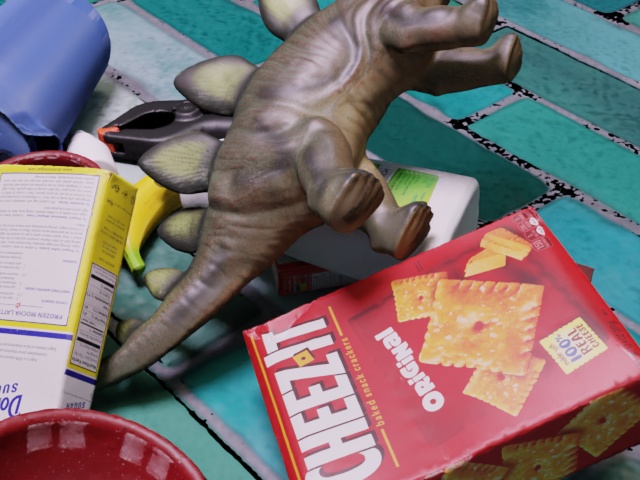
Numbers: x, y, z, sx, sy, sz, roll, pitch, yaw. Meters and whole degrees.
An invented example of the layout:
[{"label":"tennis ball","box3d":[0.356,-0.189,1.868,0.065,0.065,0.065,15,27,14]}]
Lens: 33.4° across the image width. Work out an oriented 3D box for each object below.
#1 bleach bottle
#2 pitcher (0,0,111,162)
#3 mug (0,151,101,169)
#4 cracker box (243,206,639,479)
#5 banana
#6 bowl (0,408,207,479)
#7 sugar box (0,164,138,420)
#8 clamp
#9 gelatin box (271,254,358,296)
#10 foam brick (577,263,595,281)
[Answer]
[{"label":"bleach bottle","box3d":[-0.014,-0.025,0.801,0.251,0.068,0.102,13,46,19]},{"label":"pitcher","box3d":[-0.277,-0.127,0.919,0.149,0.145,0.242,36,33,-14]},{"label":"mug","box3d":[-0.198,-0.002,0.794,0.093,0.081,0.117,-20,43,-25]},{"label":"cracker box","box3d":[0.074,0.085,0.656,0.213,0.072,0.164,-23,41,-1]},{"label":"banana","box3d":[-0.113,-0.036,0.881,0.070,0.037,0.197,35,48,12]},{"label":"bowl","box3d":[-0.137,0.170,0.585,0.162,0.055,0.162,13,35,-10]},{"label":"sugar box","box3d":[-0.182,0.040,0.691,0.093,0.048,0.176,3,76,23]},{"label":"clamp","box3d":[-0.109,-0.101,0.957,0.171,0.039,0.120,-23,35,-20]},{"label":"gelatin box","box3d":[-0.006,0.001,0.842,0.073,0.030,0.089,-9,41,-9]},{"label":"foam brick","box3d":[0.160,0.054,0.763,0.053,0.051,0.078,16,41,16]}]
